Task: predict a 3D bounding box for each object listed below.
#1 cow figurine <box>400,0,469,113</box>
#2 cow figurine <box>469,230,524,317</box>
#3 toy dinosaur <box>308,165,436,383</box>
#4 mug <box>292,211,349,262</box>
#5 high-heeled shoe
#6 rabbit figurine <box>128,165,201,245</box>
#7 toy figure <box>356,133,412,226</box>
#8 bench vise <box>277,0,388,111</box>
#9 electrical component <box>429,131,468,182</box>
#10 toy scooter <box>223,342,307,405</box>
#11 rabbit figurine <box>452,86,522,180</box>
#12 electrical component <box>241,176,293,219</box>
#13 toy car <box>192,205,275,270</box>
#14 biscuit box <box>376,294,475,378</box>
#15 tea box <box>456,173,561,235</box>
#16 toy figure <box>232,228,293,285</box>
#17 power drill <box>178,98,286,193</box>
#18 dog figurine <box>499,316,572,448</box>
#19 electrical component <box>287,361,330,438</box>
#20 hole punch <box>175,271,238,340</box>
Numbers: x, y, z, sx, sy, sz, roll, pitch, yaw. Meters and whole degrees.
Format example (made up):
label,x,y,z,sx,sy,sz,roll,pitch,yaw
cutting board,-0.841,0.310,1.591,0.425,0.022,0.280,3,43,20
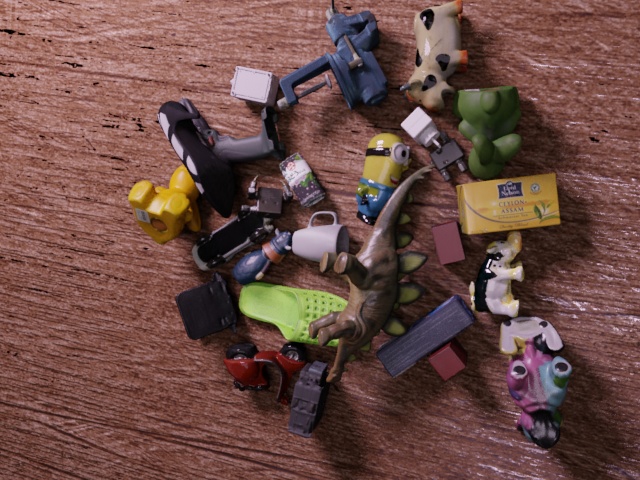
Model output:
label,x,y,z,sx,sy,sz,roll,pitch,yaw
cow figurine,0.215,-0.340,1.018,0.127,0.085,0.194,-4,91,15
cow figurine,0.340,0.061,1.031,0.098,0.068,0.167,4,94,19
toy dinosaur,0.102,0.071,1.036,0.198,0.105,0.470,10,104,-25
mug,-0.002,-0.003,1.102,0.107,0.081,0.109,1,99,21
high-heeled shoe,-0.260,-0.160,1.098,0.145,0.086,0.248,8,118,44
rabbit figurine,-0.300,-0.080,1.141,0.122,0.173,0.162,8,141,14
toy figure,0.117,-0.121,1.062,0.089,0.082,0.180,22,102,9
bench vise,0.016,-0.337,1.049,0.241,0.129,0.223,-26,90,7
electrical component,0.247,-0.165,1.054,0.063,0.021,0.094,-31,81,15
toy scooter,-0.116,0.290,1.156,0.184,0.075,0.135,-3,95,9
rabbit figurine,0.317,-0.189,0.985,0.121,0.159,0.170,-4,109,4
electrical component,-0.108,-0.087,1.115,0.102,0.045,0.078,11,60,-7
toy car,-0.188,-0.005,1.159,0.202,0.056,0.073,-31,80,13
biscuit box,0.211,0.190,1.073,0.203,0.059,0.063,-37,85,14
tea box,0.348,-0.066,1.002,0.170,0.068,0.098,-8,93,5
toy figure,-0.117,0.035,1.144,0.154,0.058,0.064,-37,92,9
power drill,-0.187,-0.215,1.130,0.207,0.086,0.232,-15,92,11
dog figurine,0.407,0.276,1.017,0.109,0.192,0.218,-10,126,11
electrical component,-0.019,0.321,1.112,0.058,0.115,0.134,14,99,10
hole punch,-0.248,0.150,1.180,0.116,0.092,0.142,-18,87,-15
